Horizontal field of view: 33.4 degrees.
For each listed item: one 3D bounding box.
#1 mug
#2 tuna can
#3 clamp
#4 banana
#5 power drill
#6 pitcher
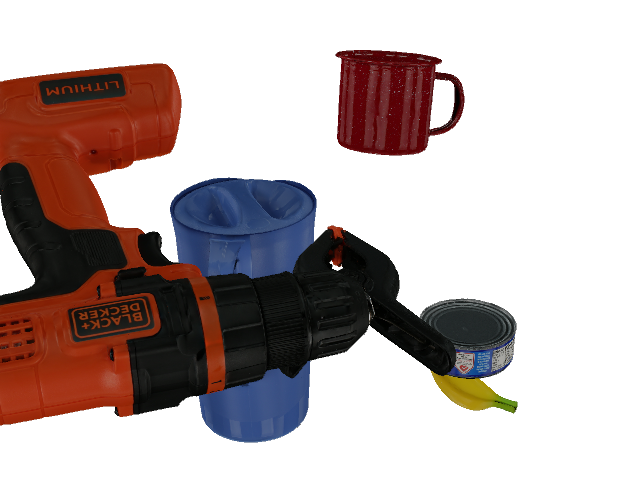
[{"bbox_3d":[0.069,-0.122,0.943,0.117,0.081,0.093,1,16,-8],"label":"mug"},{"bbox_3d":[0.130,0.087,0.950,0.086,0.034,0.086,0,26,0],"label":"tuna can"},{"bbox_3d":[0.032,0.044,0.763,0.120,0.039,0.171,10,32,-4],"label":"clamp"},{"bbox_3d":[0.147,0.128,1.154,0.069,0.037,0.198,11,27,-17],"label":"banana"},{"bbox_3d":[-0.085,-0.006,0.510,0.184,0.188,0.057,-8,-42,-16],"label":"power drill"},{"bbox_3d":[-0.070,0.073,1.011,0.149,0.243,0.145,-20,32,-33],"label":"pitcher"}]
